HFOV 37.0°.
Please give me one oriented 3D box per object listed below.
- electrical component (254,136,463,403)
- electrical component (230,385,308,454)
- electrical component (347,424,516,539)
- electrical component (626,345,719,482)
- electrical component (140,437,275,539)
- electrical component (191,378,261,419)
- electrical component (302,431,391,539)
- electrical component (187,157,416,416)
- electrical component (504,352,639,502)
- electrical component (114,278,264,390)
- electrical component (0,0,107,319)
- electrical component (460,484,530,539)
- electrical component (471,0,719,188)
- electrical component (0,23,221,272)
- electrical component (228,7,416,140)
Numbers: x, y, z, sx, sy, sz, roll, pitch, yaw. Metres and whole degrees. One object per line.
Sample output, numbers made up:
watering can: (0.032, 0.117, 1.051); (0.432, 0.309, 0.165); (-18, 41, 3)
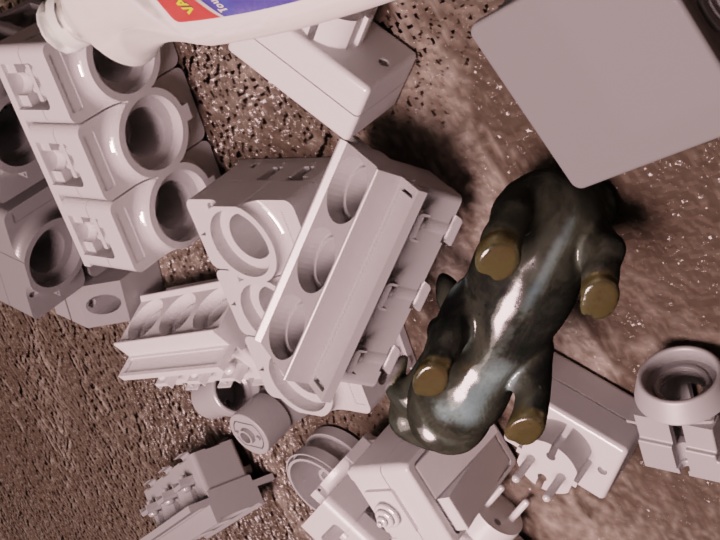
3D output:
electrical component: (0.000, 0.000, 0.575); (0.078, 0.063, 0.121); (46, 117, 51)
electrical component: (-0.060, 0.098, 0.756); (0.044, 0.065, 0.044); (24, 135, 26)
electrical component: (0.045, 0.124, 0.659); (0.061, 0.096, 0.061); (-16, 110, 47)
electrical component: (0.167, 0.072, 0.548); (0.066, 0.048, 0.055); (7, 134, 38)
electrical component: (-0.135, 0.189, 0.899); (0.121, 0.079, 0.063); (-41, 69, 51)
electrical component: (-0.102, 0.092, 0.811); (0.040, 0.040, 0.046); (54, 145, -8)
electrical component: (0.008, 0.146, 0.716); (0.056, 0.089, 0.050); (42, 140, 7)
electrical component: (-0.037, 0.011, 0.666); (0.089, 0.062, 0.150); (4, 124, 40)
electrical component: (0.111, 0.096, 0.592); (0.066, 0.077, 0.047); (30, 138, 20)
electrical component: (-0.108, 0.047, 0.756); (0.121, 0.078, 0.063); (-10, 137, 46)
electrical component: (-0.215, -0.072, 0.722); (0.060, 0.105, 0.186); (22, 134, 28)
electrical component: (0.080, 0.171, 0.704); (0.077, 0.043, 0.079); (31, 119, -5)
electrical component: (0.111, -0.093, 0.451); (0.100, 0.048, 0.099); (-21, 113, 46)
electrical component: (-0.147, -0.085, 0.662); (0.062, 0.089, 0.150); (7, 126, 38)
electrical component: (-0.014, -0.125, 0.545); (0.083, 0.047, 0.075); (39, 139, 10)
